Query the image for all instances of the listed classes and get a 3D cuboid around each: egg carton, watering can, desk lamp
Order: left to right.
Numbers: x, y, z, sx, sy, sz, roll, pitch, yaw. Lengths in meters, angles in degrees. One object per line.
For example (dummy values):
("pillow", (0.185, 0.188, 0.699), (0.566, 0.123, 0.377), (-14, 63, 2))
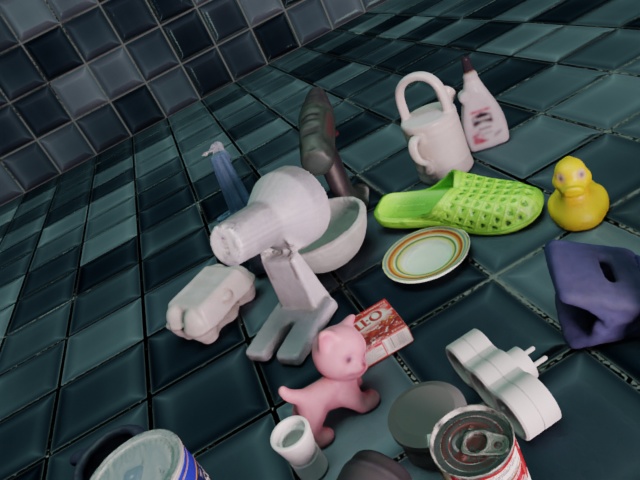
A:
("egg carton", (-0.176, 0.101, 0.936), (0.107, 0.069, 0.150), (1, 39, 41))
("desk lamp", (-0.056, 0.028, 0.803), (0.117, 0.214, 0.203), (-5, 35, 35))
("watering can", (0.194, -0.207, 1.006), (0.100, 0.194, 0.173), (-15, 30, 21))

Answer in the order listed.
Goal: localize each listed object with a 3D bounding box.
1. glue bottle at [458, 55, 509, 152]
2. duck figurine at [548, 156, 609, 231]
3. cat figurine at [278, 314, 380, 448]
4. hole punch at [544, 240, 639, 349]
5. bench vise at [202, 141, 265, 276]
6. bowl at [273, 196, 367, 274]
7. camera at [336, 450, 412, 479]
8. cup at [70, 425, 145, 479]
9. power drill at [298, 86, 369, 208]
("glue bottle", (0.280, -0.245, 1.020), (0.078, 0.173, 0.037), (-19, 29, 14))
("duck figurine", (0.342, -0.074, 0.773), (0.077, 0.086, 0.104), (-12, 32, 26))
("cat figurine", (0.010, 0.149, 0.647), (0.128, 0.118, 0.067), (-35, 29, -16))
("hole punch", (0.296, 0.046, 0.606), (0.101, 0.091, 0.108), (-16, 30, 20))
("bench vise", (-0.125, -0.063, 1.008), (0.121, 0.220, 0.206), (-32, 29, -10))
("bowl", (0.009, 0.003, 0.938), (0.167, 0.075, 0.167), (-20, 29, 12))
("camera", (0.037, 0.247, 0.478), (0.142, 0.101, 0.137), (-2, 37, 38))
("cup", (-0.227, 0.276, 0.659), (0.117, 0.095, 0.092), (-9, 33, 30))
("power drill", (0.019, -0.153, 1.048), (0.075, 0.209, 0.229), (-19, 29, 15))
